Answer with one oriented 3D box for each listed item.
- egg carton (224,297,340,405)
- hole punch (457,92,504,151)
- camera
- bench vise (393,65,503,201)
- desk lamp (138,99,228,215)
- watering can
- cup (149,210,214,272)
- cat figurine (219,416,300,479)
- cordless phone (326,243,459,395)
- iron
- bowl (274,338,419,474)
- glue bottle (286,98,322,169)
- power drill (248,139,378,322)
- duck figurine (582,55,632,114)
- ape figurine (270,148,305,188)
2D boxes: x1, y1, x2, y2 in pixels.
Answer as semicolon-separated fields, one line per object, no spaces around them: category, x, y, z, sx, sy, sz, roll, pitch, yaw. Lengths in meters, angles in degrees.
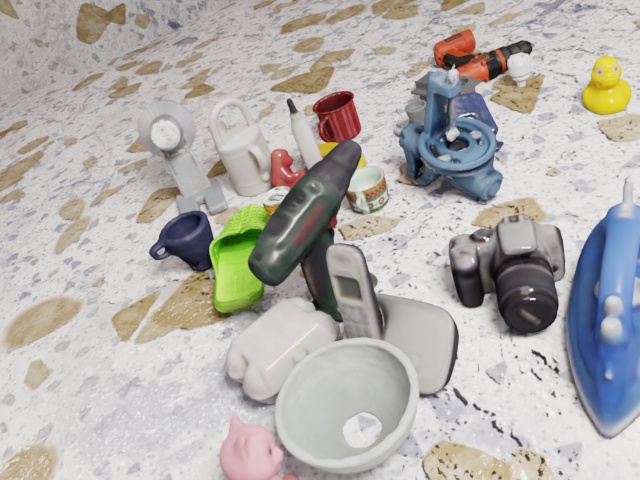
egg carton;-0.050;0.145;0.764;0.150;0.070;0.107;-40;39;-21
hole punch;0.257;-0.199;1.018;0.108;0.091;0.101;-20;36;5
camera;0.234;0.042;0.713;0.143;0.101;0.137;-10;38;18
bench vise;0.181;-0.171;0.913;0.206;0.220;0.122;11;48;38
desk lamp;-0.286;-0.171;1.177;0.118;0.214;0.202;-27;36;-5
watering can;-0.166;-0.194;1.156;0.172;0.194;0.101;7;46;35
cup;-0.232;0.017;1.008;0.118;0.095;0.091;-37;38;-18
cat figurine;-0.072;0.252;0.598;0.067;0.118;0.128;-12;37;15
cordless phone;0.080;0.087;0.668;0.147;0.185;0.094;5;44;34
iron;0.318;0.061;0.606;0.118;0.142;0.259;2;43;31
bowl;0.037;0.196;0.646;0.167;0.075;0.167;-15;36;12
glue bottle;-0.029;-0.195;1.101;0.037;0.173;0.078;-23;36;1
power drill;0.007;0.003;0.796;0.075;0.209;0.230;15;50;41
duck figurine;0.495;-0.279;0.993;0.077;0.086;0.104;-8;38;20
ape figurine;-0.067;-0.137;1.117;0.076;0.092;0.077;-27;36;-5
